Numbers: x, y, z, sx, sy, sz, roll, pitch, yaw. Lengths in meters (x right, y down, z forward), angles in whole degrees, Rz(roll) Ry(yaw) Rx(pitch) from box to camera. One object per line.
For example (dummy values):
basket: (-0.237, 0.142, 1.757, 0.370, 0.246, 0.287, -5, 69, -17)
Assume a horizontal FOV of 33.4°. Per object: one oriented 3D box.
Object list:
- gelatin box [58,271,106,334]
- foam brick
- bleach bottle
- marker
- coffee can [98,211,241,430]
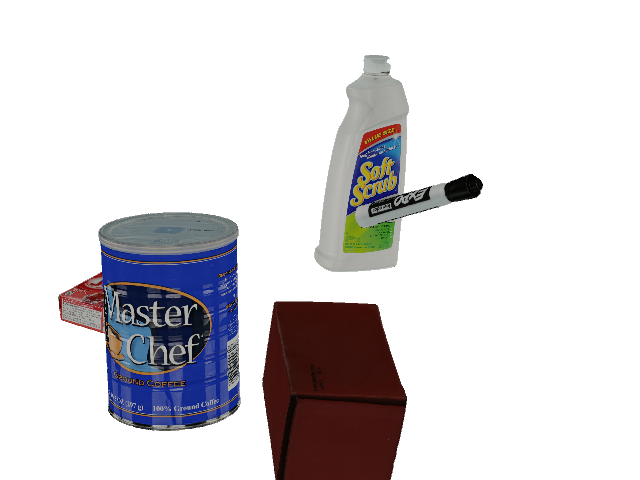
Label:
gelatin box: (-0.189, 0.059, 1.003, 0.089, 0.030, 0.073, 14, 23, 23)
foam brick: (0.004, 0.069, 0.490, 0.053, 0.051, 0.078, 4, 28, -9)
bleach bottle: (0.051, -0.091, 1.261, 0.102, 0.251, 0.068, -4, 19, -20)
marker: (0.078, -0.031, 0.851, 0.121, 0.020, 0.020, -15, -10, 42)
coffee can: (-0.112, 0.058, 0.805, 0.103, 0.140, 0.103, 0, 15, 0)
